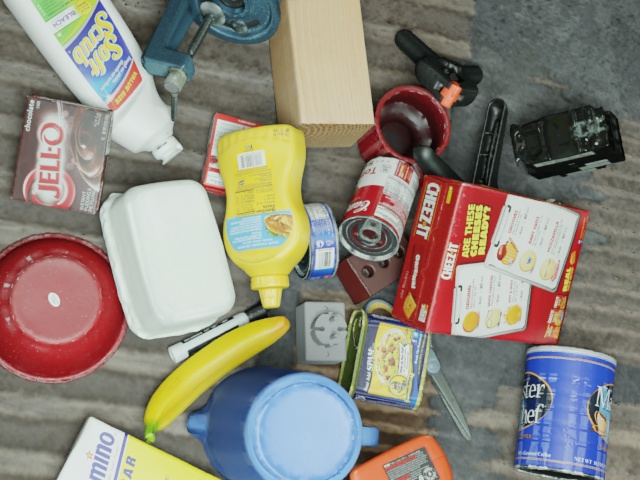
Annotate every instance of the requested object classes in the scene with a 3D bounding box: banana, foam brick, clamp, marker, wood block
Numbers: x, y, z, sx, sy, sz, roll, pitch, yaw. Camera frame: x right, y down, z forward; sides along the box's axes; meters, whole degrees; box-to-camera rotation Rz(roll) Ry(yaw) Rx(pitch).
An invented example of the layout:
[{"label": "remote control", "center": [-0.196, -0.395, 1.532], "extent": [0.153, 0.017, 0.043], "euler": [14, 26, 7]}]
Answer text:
[{"label": "banana", "center": [-0.117, 0.143, 1.129], "extent": [0.197, 0.070, 0.037], "euler": [-41, 125, -21]}, {"label": "foam brick", "center": [0.064, 0.029, 1.219], "extent": [0.078, 0.051, 0.053], "euler": [-32, 89, -21]}, {"label": "clamp", "center": [0.138, -0.201, 1.256], "extent": [0.120, 0.171, 0.039], "euler": [23, 111, -1]}, {"label": "clamp", "center": [0.187, -0.052, 1.243], "extent": [0.164, 0.036, 0.210], "euler": [-39, 121, -34]}, {"label": "marker", "center": [-0.108, 0.100, 1.166], "extent": [0.121, 0.020, 0.020], "euler": [-26, 87, -21]}, {"label": "wood block", "center": [-0.004, -0.218, 1.233], "extent": [0.090, 0.090, 0.206], "euler": [-3, 78, -19]}]

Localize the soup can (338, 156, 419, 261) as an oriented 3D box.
[{"label": "soup can", "center": [0.067, -0.036, 1.183], "extent": [0.068, 0.069, 0.102], "euler": [30, 50, -9]}]

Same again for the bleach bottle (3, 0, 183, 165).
[{"label": "bleach bottle", "center": [-0.233, -0.195, 1.170], "extent": [0.102, 0.068, 0.251], "euler": [-39, 93, -18]}]

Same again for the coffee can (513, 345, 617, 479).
[{"label": "coffee can", "center": [0.281, 0.200, 1.222], "extent": [0.102, 0.103, 0.140], "euler": [14, 74, -14]}]

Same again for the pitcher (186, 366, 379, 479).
[{"label": "pitcher", "center": [-0.028, 0.188, 1.051], "extent": [0.149, 0.243, 0.145], "euler": [-39, 92, -15]}]

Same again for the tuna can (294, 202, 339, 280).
[{"label": "tuna can", "center": [-0.008, 0.001, 1.184], "extent": [0.033, 0.086, 0.086], "euler": [-6, 80, -17]}]

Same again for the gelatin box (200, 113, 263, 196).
[{"label": "gelatin box", "center": [-0.093, -0.091, 1.208], "extent": [0.073, 0.030, 0.089], "euler": [12, 76, -15]}]

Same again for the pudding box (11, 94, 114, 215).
[{"label": "pudding box", "center": [-0.269, -0.089, 1.121], "extent": [0.090, 0.039, 0.113], "euler": [11, 95, -5]}]

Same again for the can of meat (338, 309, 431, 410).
[{"label": "can of meat", "center": [0.072, 0.134, 1.183], "extent": [0.084, 0.057, 0.102], "euler": [12, 83, -12]}]

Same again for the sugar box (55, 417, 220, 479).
[{"label": "sugar box", "center": [-0.180, 0.260, 1.093], "extent": [0.176, 0.048, 0.093], "euler": [28, 71, -11]}]

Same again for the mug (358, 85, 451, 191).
[{"label": "mug", "center": [0.097, -0.112, 1.245], "extent": [0.093, 0.082, 0.117], "euler": [-12, 82, -20]}]

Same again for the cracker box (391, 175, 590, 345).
[{"label": "cracker box", "center": [0.193, 0.025, 1.194], "extent": [0.213, 0.072, 0.164], "euler": [9, 96, -37]}]

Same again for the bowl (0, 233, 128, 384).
[{"label": "bowl", "center": [-0.274, 0.066, 1.102], "extent": [0.162, 0.055, 0.162], "euler": [4, 77, -16]}]

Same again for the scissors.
[{"label": "scissors", "center": [0.108, 0.141, 1.227], "extent": [0.096, 0.016, 0.202], "euler": [-10, 81, -18]}]

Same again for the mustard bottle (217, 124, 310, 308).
[{"label": "mustard bottle", "center": [-0.058, -0.023, 1.144], "extent": [0.096, 0.058, 0.191], "euler": [-7, 81, 23]}]

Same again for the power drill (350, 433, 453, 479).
[{"label": "power drill", "center": [0.042, 0.264, 1.088], "extent": [0.184, 0.188, 0.057], "euler": [-21, 75, -24]}]
